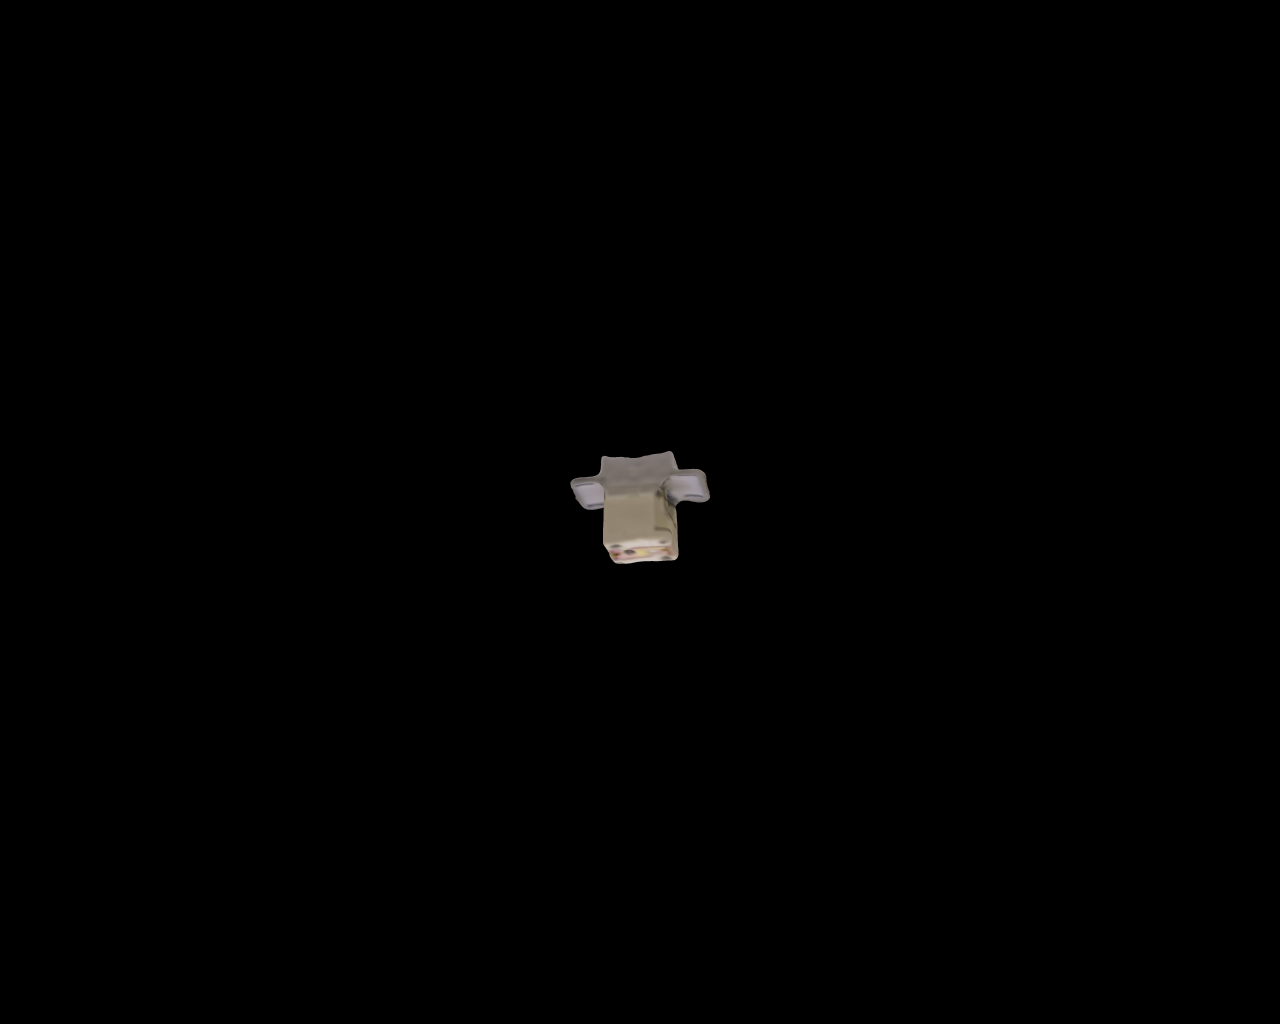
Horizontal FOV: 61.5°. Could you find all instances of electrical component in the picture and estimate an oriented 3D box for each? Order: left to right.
[{"bbox_3d":[0.001,-0.003,0.650,0.081,0.064,0.042,-4,-24,9],"label":"electrical component"}]
